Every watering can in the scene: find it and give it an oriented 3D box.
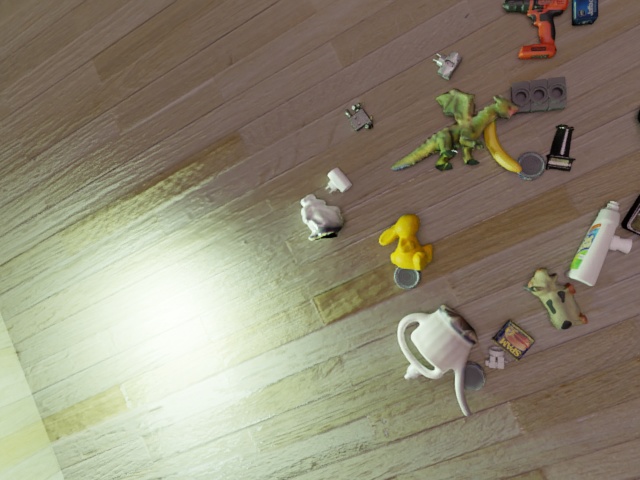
[{"bbox_3d":[0.405,0.356,1.620,0.222,0.104,0.351,-47,71,13],"label":"watering can"}]

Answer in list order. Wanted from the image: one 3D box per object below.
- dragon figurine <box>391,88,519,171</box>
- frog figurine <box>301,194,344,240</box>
[{"bbox_3d":[0.410,-0.357,1.625,0.409,0.121,0.246,-4,72,31],"label":"dragon figurine"},{"bbox_3d":[0.005,-0.087,1.733,0.138,0.121,0.161,-12,78,-16],"label":"frog figurine"}]
